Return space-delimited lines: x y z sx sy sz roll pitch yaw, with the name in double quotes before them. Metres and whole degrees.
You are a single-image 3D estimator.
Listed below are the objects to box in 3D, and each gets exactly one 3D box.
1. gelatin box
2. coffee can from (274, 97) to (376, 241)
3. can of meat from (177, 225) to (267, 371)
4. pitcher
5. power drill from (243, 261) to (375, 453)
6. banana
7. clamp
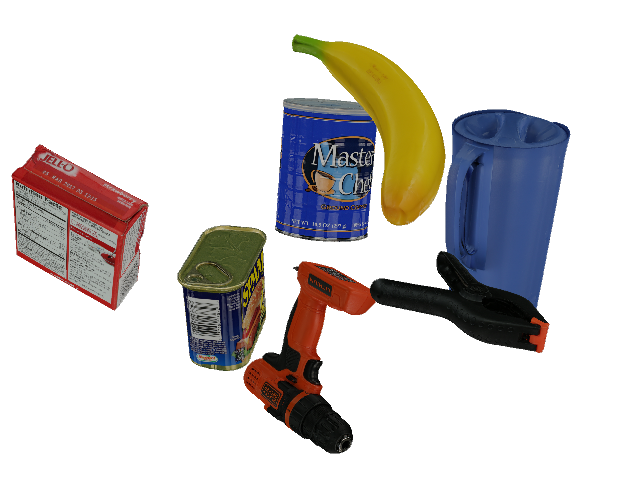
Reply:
"gelatin box" -0.142 -0.007 0.630 0.073 0.030 0.089 28 -36 6
"coffee can" 0.006 -0.078 1.147 0.103 0.140 0.103 4 12 -1
"can of meat" -0.079 0.048 0.900 0.057 0.084 0.102 5 29 10
"pitcher" 0.206 -0.022 1.255 0.149 0.243 0.145 -1 25 -4
"power drill" -0.002 0.132 1.236 0.057 0.188 0.185 15 11 -45
"banana" 0.041 -0.074 0.681 0.069 0.037 0.198 -12 42 -14
"clamp" 0.147 0.057 1.027 0.172 0.039 0.120 23 36 28
